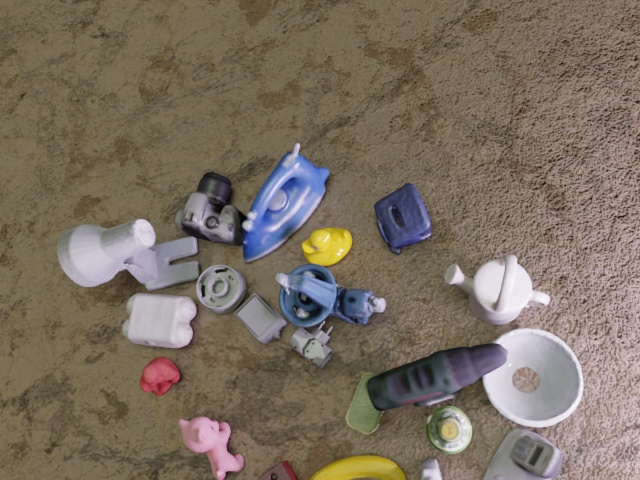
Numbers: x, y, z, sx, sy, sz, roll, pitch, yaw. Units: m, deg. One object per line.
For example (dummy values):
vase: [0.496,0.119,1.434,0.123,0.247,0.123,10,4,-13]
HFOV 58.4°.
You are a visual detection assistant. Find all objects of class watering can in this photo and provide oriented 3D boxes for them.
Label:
watering can: [0.310,0.085,1.007,0.172,0.194,0.101,-8,71,8]

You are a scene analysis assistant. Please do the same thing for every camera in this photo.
camera: [-0.224,-0.071,1.207,0.143,0.101,0.137,12,75,14]

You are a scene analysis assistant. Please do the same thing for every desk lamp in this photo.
desk lamp: [-0.376,0.026,1.144,0.203,0.214,0.118,-14,70,6]

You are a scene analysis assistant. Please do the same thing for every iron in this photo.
iron: [-0.095,-0.076,1.163,0.118,0.141,0.258,31,81,18]

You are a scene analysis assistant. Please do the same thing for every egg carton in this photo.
egg carton: [-0.327,0.164,1.168,0.150,0.069,0.107,2,73,11]

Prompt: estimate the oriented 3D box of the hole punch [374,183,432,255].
hole punch: [0.162,-0.042,1.131,0.101,0.091,0.108,-22,70,3]

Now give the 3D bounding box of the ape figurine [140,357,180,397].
ape figurine: [-0.321,0.265,1.122,0.077,0.092,0.076,-4,72,9]

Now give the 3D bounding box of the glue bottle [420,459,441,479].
glue bottle: [0.184,0.405,0.941,0.037,0.173,0.078,-10,71,8]

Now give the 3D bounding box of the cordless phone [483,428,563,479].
cordless phone: [0.327,0.380,0.915,0.094,0.185,0.148,27,79,18]

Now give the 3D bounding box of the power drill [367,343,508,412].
power drill: [0.197,0.233,0.974,0.229,0.209,0.075,-20,70,4]

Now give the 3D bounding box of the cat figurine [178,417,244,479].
cat figurine: [-0.204,0.377,1.051,0.067,0.118,0.127,-32,70,0]

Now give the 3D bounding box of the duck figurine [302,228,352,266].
duck figurine: [0.011,0.004,1.147,0.104,0.086,0.077,-22,70,3]

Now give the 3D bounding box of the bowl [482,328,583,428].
bowl: [0.367,0.243,1.010,0.167,0.075,0.167,-3,72,10]

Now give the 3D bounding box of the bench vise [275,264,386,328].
bench vise: [0.009,0.090,1.048,0.207,0.220,0.121,-11,71,7]
